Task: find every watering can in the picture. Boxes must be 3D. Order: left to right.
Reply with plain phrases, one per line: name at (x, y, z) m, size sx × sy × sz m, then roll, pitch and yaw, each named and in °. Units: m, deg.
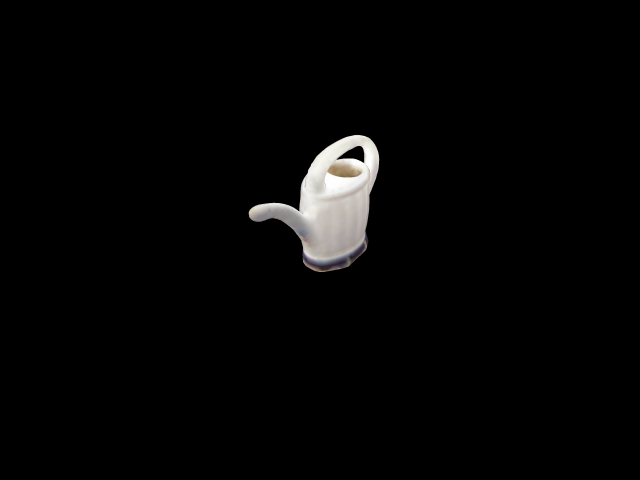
watering can at (0.003, -0.043, 0.850) m, size 0.104 × 0.219 × 0.353 m, roll 20°, pitch 38°, yaw 28°
